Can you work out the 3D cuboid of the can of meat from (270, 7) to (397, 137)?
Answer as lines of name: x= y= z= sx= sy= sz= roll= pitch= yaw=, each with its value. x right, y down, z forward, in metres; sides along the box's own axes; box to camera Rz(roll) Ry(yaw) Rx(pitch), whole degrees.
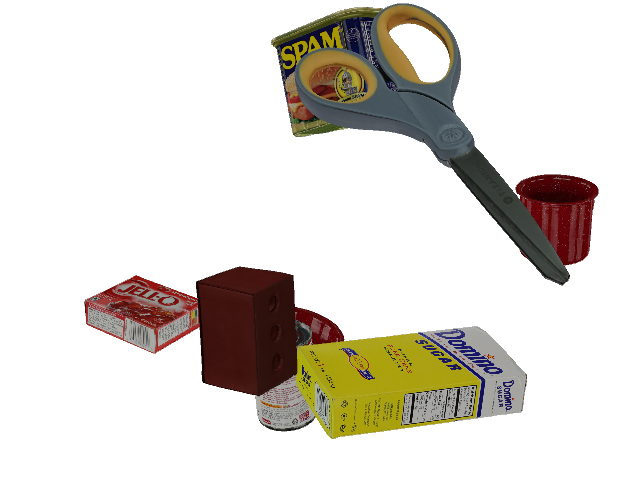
can of meat: x=0.013 y=-0.137 z=0.886 sx=0.102 sy=0.084 sz=0.057 roll=-12 pitch=-2 yaw=42

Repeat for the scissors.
scissors: x=0.043 y=-0.047 z=0.515 sx=0.096 sy=0.202 sz=0.016 roll=-13 pitch=-41 yaw=2

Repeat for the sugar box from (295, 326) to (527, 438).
sugar box: x=0.076 y=0.118 z=0.911 sx=0.176 sy=0.048 sz=0.093 roll=-7 pitch=26 yaw=-18

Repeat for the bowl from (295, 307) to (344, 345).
bowl: x=-0.052 y=0.140 z=1.362 sx=0.162 sy=0.055 sz=0.162 roll=5 pitch=22 yaw=-2

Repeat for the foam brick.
foam brick: x=-0.052 y=0.063 z=0.766 sx=0.051 sy=0.078 sz=0.052 roll=7 pitch=17 yaw=33

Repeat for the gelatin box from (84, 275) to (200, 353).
gelatin box: x=-0.166 y=0.068 z=1.009 sx=0.089 sy=0.030 sz=0.073 roll=19 pitch=27 yaw=28

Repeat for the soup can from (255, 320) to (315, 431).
soup can: x=-0.039 y=0.145 z=1.152 sx=0.068 sy=0.102 sz=0.068 roll=-4 pitch=24 yaw=1

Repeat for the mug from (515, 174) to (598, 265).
mug: x=0.281 y=-0.027 z=1.244 sx=0.093 sy=0.081 sz=0.117 roll=20 pitch=33 yaw=41
